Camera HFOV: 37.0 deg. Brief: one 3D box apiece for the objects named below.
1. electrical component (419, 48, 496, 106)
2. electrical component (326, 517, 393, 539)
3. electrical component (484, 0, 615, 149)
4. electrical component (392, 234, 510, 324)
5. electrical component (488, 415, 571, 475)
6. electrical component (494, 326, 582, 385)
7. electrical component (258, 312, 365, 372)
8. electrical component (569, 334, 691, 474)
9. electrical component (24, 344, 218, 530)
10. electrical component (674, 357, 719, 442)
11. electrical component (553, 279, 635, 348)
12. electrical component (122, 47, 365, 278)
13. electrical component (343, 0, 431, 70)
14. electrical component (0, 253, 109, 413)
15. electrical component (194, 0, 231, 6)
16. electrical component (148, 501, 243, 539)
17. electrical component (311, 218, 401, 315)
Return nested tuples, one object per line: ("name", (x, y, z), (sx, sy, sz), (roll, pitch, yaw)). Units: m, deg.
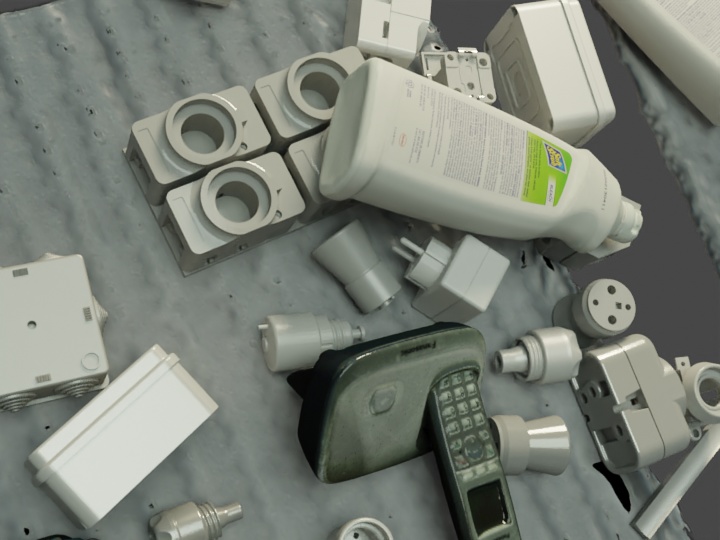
("electrical component", (0.077, -0.140, 0.853), (0.042, 0.064, 0.081), (-3, 75, -19))
("electrical component", (-0.002, 0.191, 0.737), (0.040, 0.046, 0.040), (5, 73, -16))
("electrical component", (0.153, -0.155, 0.874), (0.057, 0.078, 0.113), (-12, 78, -18))
("electrical component", (0.059, 0.000, 0.803), (0.077, 0.066, 0.047), (33, 67, -6))
("electrical component", (0.121, 0.130, 0.796), (0.055, 0.045, 0.045), (3, 73, -17))
("electrical component", (0.133, 0.066, 0.820), (0.062, 0.043, 0.043), (-5, 76, -18))
("electrical component", (-0.035, 0.050, 0.772), (0.078, 0.040, 0.040), (-5, 76, -20))
("electrical component", (0.210, 0.101, 0.828), (0.059, 0.054, 0.095), (-17, 80, -22))
("electrical component", (-0.156, 0.108, 0.695), (0.057, 0.078, 0.113), (48, 66, -3))
("electrical component", (0.265, 0.099, 0.845), (0.048, 0.055, 0.066), (-4, 75, -19))
("electrical component", (0.183, 0.034, 0.839), (0.045, 0.055, 0.045), (5, 73, -16))
("electrical component", (-0.064, -0.084, 0.792), (0.186, 0.060, 0.105), (-24, 83, -23))
("electrical component", (0.022, -0.203, 0.861), (0.056, 0.050, 0.089), (10, 71, -15))
("electrical component", (-0.217, 0.041, 0.711), (0.100, 0.048, 0.099), (-12, 78, -21))
("electrical component", (-0.123, -0.246, 0.821), (0.062, 0.061, 0.096), (8, 72, -15))
("electrical component", (-0.108, 0.170, 0.716), (0.061, 0.035, 0.035), (-16, 80, -25))
("electrical component", (0.000, 0.000, 0.799), (0.044, 0.044, 0.065), (-38, 93, -24))
